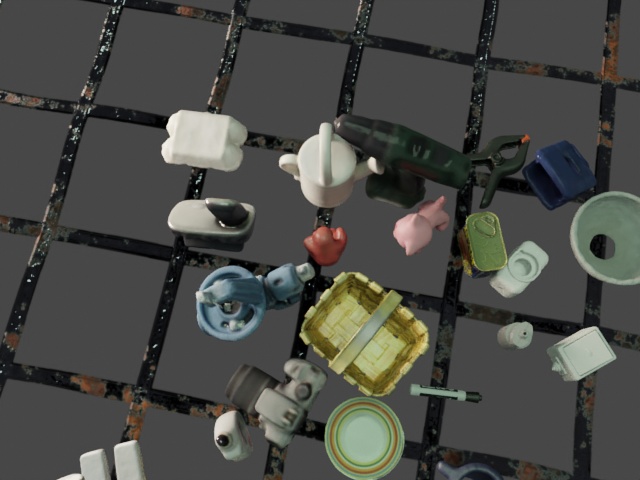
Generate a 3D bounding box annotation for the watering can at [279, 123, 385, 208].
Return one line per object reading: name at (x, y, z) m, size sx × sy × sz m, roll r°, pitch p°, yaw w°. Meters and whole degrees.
watering can at (0.020, -0.134, 0.983) m, size 0.173 × 0.194 × 0.101 m, roll -18°, pitch 76°, yaw -4°

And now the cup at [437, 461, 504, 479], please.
cup at (0.227, 0.386, 0.898) m, size 0.117 × 0.095 × 0.092 m, roll 36°, pitch 78°, yaw 9°

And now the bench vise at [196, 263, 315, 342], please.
bench vise at (-0.117, 0.075, 0.916) m, size 0.207 × 0.220 × 0.121 m, roll -41°, pitch 78°, yaw -9°

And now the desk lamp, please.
desk lamp at (-0.329, 0.414, 0.832) m, size 0.118 × 0.213 × 0.203 m, roll -15°, pitch 76°, yaw -3°

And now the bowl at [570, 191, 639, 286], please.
bowl at (0.512, 0.004, 1.006) m, size 0.167 × 0.075 × 0.167 m, roll 0°, pitch 75°, yaw 0°

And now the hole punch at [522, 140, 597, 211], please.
hole punch at (0.437, -0.126, 1.032) m, size 0.101 × 0.091 × 0.108 m, roll -29°, pitch 77°, yaw -7°

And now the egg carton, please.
egg carton at (-0.212, -0.182, 1.061) m, size 0.150 × 0.069 × 0.107 m, roll 7°, pitch 76°, yaw 2°

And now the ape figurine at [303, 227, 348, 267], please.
ape figurine at (0.009, 0.004, 1.000) m, size 0.078 × 0.092 × 0.076 m, roll 4°, pitch 75°, yaw 2°

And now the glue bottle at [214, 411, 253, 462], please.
glue bottle at (-0.138, 0.305, 0.880) m, size 0.037 × 0.173 × 0.078 m, roll -26°, pitch 76°, yaw -6°

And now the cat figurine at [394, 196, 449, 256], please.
cat figurine at (0.175, -0.026, 0.994) m, size 0.067 × 0.118 × 0.128 m, roll 43°, pitch 80°, yaw 11°

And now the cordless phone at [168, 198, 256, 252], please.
cordless phone at (-0.189, -0.046, 0.966) m, size 0.147 × 0.185 × 0.094 m, roll 1°, pitch 75°, yaw 1°

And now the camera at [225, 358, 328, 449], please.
camera at (-0.076, 0.246, 0.932) m, size 0.136 × 0.101 × 0.143 m, roll 29°, pitch 77°, yaw 8°

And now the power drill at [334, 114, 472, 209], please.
power drill at (0.132, -0.128, 0.973) m, size 0.229 × 0.208 × 0.076 m, roll 16°, pitch 76°, yaw 5°
